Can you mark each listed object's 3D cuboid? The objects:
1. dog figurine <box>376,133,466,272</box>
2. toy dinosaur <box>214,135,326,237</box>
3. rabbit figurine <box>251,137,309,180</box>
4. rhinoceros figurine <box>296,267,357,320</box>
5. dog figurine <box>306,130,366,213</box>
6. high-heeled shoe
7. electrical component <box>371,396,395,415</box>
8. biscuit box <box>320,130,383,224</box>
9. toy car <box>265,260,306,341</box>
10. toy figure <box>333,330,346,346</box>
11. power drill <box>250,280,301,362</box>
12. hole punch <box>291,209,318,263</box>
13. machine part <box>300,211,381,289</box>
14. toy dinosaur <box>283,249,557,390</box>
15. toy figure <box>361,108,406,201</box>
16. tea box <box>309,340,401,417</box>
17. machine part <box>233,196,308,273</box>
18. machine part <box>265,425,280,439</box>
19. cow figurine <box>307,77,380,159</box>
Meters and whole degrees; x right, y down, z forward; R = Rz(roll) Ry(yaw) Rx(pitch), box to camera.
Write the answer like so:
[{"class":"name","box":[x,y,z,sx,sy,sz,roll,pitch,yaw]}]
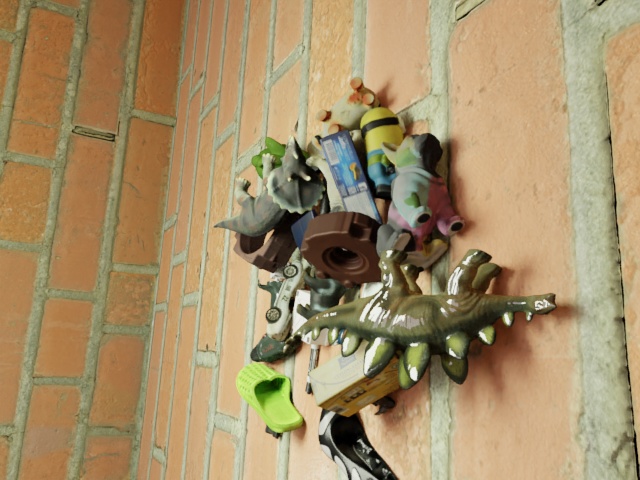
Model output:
[{"class":"dog figurine","box":[0.155,-0.076,0.930,0.219,0.108,0.191,-101,31,-41]},{"class":"toy dinosaur","box":[-0.130,-0.083,1.290,0.405,0.131,0.192,-45,36,32]},{"class":"rabbit figurine","box":[-0.089,-0.211,1.412,0.170,0.159,0.121,1,72,47]},{"class":"rhinoceros figurine","box":[0.020,0.090,1.122,0.112,0.073,0.190,16,88,21]},{"class":"dog figurine","box":[0.076,-0.114,1.107,0.172,0.121,0.190,-42,59,40]},{"class":"high-heeled shoe","box":[0.072,0.367,0.977,0.145,0.086,0.249,-44,49,44]},{"class":"electrical component","box":[0.099,0.275,0.992,0.078,0.045,0.102,-57,26,-16]},{"class":"biscuit box","box":[0.061,-0.107,1.038,0.063,0.059,0.202,26,-135,-86]},{"class":"toy car","box":[-0.078,0.142,1.291,0.073,0.056,0.202,75,-148,-60]},{"class":"toy figure","box":[0.074,0.196,1.045,0.057,0.064,0.154,61,158,-9]},{"class":"power drill","box":[-0.127,0.212,1.402,0.232,0.086,0.207,-22,58,57]},{"class":"hole punch","box":[-0.003,-0.004,1.225,0.142,0.092,0.116,-34,56,50]},{"class":"machine part","box":[0.052,0.020,1.000,0.179,0.179,0.056,-43,23,50]},{"class":"toy dinosaur","box":[0.122,0.118,0.816,0.472,0.105,0.198,-9,60,44]},{"class":"toy figure","box":[0.123,-0.168,1.031,0.082,0.089,0.180,-17,64,51]},{"class":"tea box","box":[0.077,0.228,0.923,0.169,0.098,0.068,-36,45,18]},{"class":"machine part","box":[-0.129,-0.026,1.415,0.202,0.087,0.201,27,88,55]},{"class":"machine part","box":[-0.131,0.447,1.382,0.139,0.039,0.084,24,109,60]},{"class":"cow figurine","box":[0.048,-0.246,1.162,0.195,0.127,0.085,-43,69,15]}]
